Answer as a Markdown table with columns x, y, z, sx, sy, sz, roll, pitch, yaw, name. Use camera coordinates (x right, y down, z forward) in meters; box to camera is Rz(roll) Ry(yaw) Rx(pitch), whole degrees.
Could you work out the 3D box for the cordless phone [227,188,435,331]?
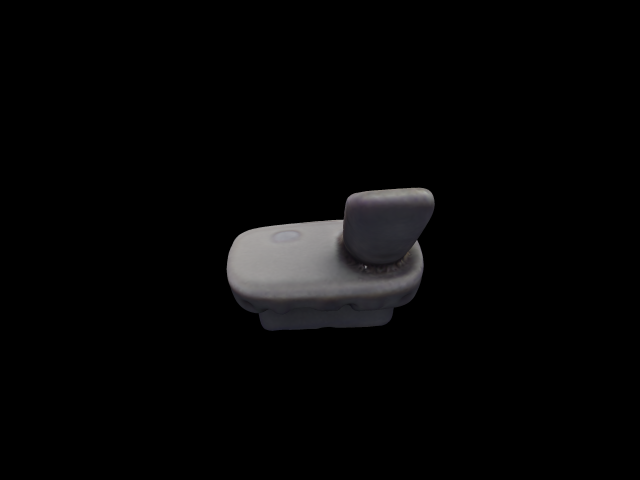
| x | y | z | sx | sy | sz | roll | pitch | yaw | name |
| --- | --- | --- | --- | --- | --- | --- | --- | --- | --- |
| 0.004 | 0.001 | 0.400 | 0.147 | 0.185 | 0.094 | -7 | 70 | -2 | cordless phone |
